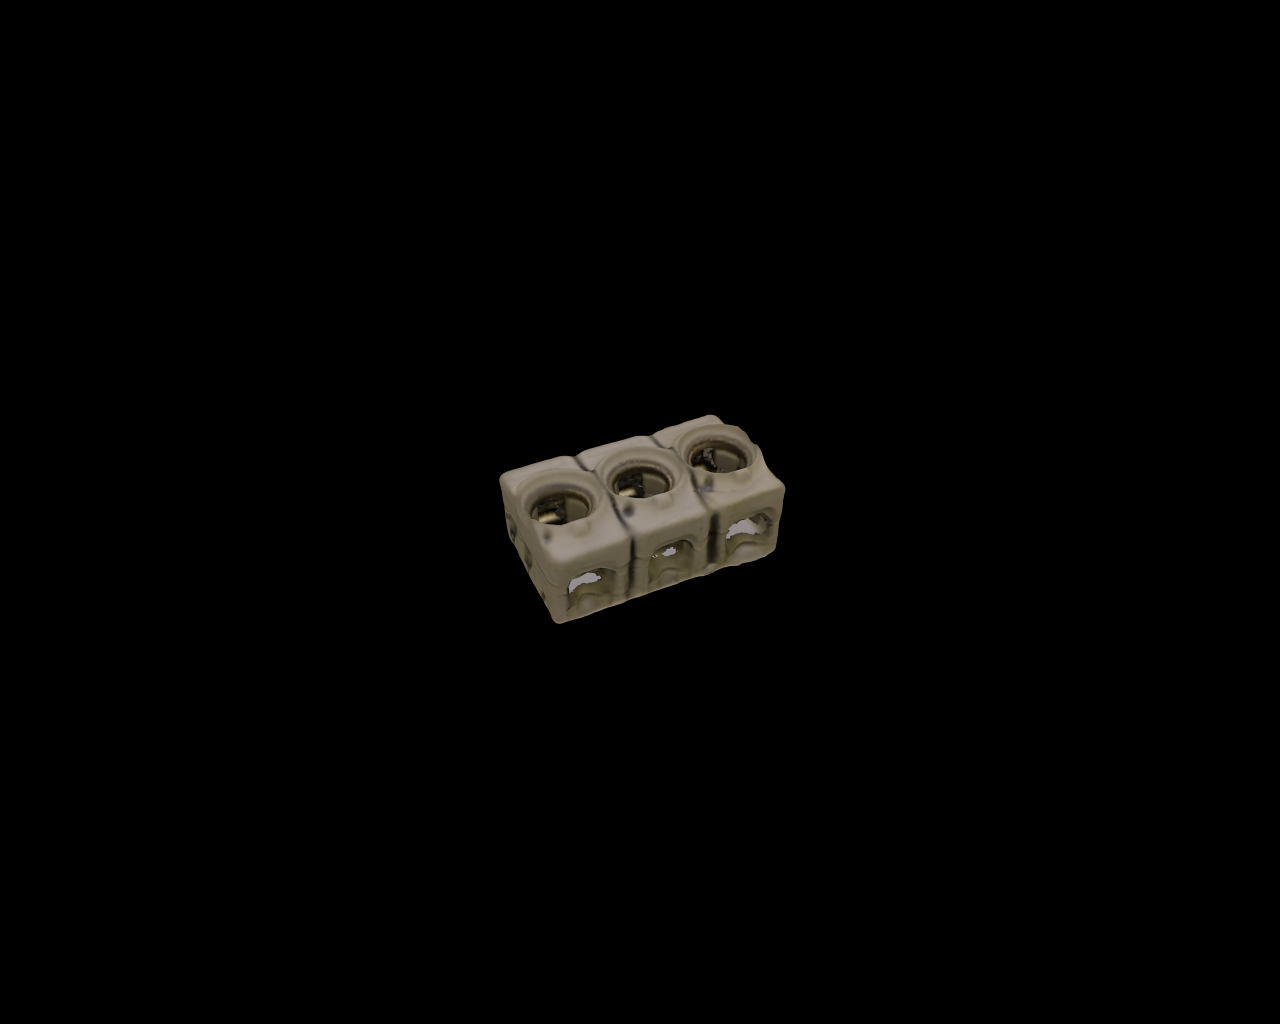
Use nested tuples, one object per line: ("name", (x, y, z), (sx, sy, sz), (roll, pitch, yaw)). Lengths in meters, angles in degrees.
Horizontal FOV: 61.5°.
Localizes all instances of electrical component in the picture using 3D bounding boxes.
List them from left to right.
("electrical component", (0.001, -0.003, 0.650), (0.150, 0.061, 0.090), (-18, 44, -19))
